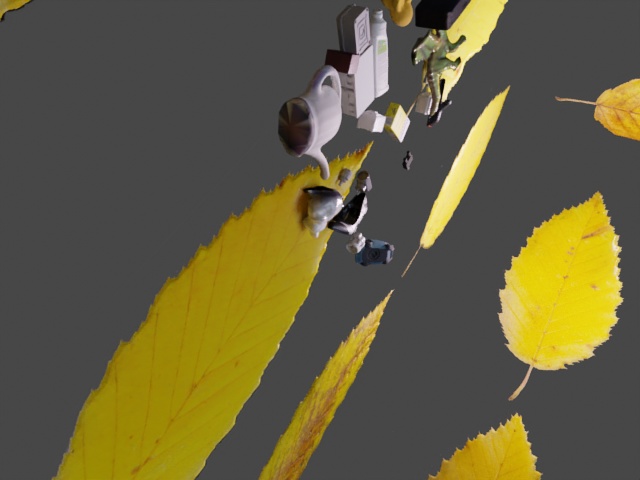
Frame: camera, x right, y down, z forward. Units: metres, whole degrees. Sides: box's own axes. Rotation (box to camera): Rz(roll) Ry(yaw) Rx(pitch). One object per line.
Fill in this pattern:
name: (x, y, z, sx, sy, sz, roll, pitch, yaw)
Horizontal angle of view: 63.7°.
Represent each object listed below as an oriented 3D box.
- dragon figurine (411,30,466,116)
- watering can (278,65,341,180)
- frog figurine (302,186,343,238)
dragon figurine: (0.418, -0.684, 1.944, 0.243, 0.123, 0.406, 2, 106, -41)
watering can: (-0.015, -0.280, 1.359, 0.228, 0.105, 0.340, -38, 142, -46)
frog figurine: (0.005, -0.078, 1.559, 0.139, 0.123, 0.158, -52, 146, -73)
